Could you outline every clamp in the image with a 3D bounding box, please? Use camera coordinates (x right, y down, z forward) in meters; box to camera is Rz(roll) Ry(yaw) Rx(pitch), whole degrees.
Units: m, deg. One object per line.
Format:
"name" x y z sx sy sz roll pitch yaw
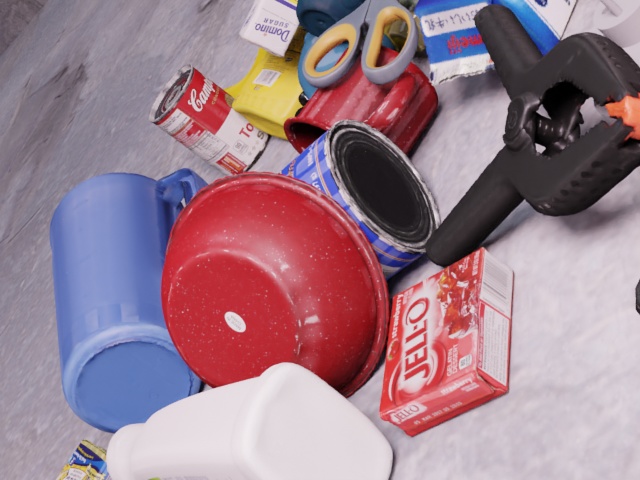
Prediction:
"clamp" 0.116 -0.051 0.578 0.210 0.036 0.164 -149 72 -72

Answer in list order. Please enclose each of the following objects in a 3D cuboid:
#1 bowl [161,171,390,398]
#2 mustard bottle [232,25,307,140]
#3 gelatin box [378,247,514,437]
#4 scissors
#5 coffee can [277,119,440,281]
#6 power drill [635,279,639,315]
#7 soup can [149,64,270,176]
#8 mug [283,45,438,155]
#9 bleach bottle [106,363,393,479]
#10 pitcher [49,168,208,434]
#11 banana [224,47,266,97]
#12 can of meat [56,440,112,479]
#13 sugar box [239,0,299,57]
"bowl" -0.041 0.042 0.655 0.162 0.162 0.055 -39 -2 31
"mustard bottle" -0.001 -0.186 0.996 0.096 0.058 0.191 23 78 55
"gelatin box" 0.070 0.057 0.598 0.073 0.030 0.089 -33 32 39
"scissors" 0.033 -0.176 0.785 0.096 0.016 0.201 -19 42 20
"coffee can" -0.005 0.001 0.716 0.141 0.102 0.102 -38 29 32
"power drill" 0.211 -0.059 0.468 0.185 0.057 0.187 -35 33 36
"soup can" -0.107 -0.115 1.044 0.069 0.102 0.068 -41 28 27
"mug" 0.037 -0.092 0.771 0.081 0.093 0.117 -56 8 -15
"bleach bottle" -0.071 0.135 0.663 0.251 0.102 0.068 -17 39 52
"pitcher" -0.159 0.044 0.914 0.243 0.145 0.149 -112 22 -57
"banana" -0.076 -0.163 1.102 0.037 0.069 0.198 -18 -13 -38
"can of meat" -0.174 0.205 0.813 0.084 0.057 0.102 -58 25 -14
"sugar box" -0.014 -0.246 0.919 0.093 0.048 0.176 -112 45 -75
